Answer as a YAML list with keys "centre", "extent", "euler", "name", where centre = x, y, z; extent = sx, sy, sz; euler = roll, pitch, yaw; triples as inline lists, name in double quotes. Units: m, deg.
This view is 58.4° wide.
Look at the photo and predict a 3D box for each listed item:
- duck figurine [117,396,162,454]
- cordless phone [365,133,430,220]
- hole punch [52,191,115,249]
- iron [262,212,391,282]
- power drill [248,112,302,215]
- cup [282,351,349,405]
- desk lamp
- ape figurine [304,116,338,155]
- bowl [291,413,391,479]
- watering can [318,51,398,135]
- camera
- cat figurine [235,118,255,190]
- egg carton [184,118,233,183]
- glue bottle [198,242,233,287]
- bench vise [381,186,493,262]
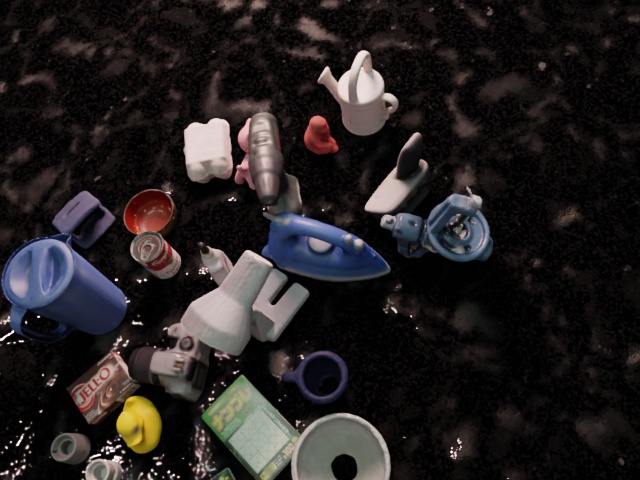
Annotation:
- centre: [-0.340, 0.335, 1.048]
  extent: [0.077, 0.086, 0.104]
  euler: [-20, 65, 0]
  name: "duck figurine"
- centre: [0.152, -0.122, 1.122]
  extent: [0.094, 0.185, 0.148]
  euler: [31, 74, 20]
  name: "cordless phone"
- centre: [-0.525, -0.051, 1.245]
  extent: [0.101, 0.091, 0.109]
  euler: [35, 75, 21]
  name: "hole punch"
- centre: [0.010, 0.004, 1.111]
  extent: [0.257, 0.142, 0.119]
  euler: [13, 69, 14]
  name: "iron"
- centre: [-0.093, -0.129, 1.149]
  extent: [0.075, 0.209, 0.229]
  euler: [-13, 65, 3]
  name: "power drill"
- centre: [-0.003, 0.254, 1.027]
  extent: [0.117, 0.095, 0.091]
  euler: [-3, 66, 8]
  name: "cup"
- centre: [-0.133, 0.117, 1.043]
  extent: [0.117, 0.214, 0.203]
  euler: [32, 74, 20]
  name: "desk lamp"
- centre: [0.000, -0.233, 1.246]
  extent: [0.076, 0.092, 0.078]
  euler: [5, 67, 11]
  name: "ape figurine"
- centre: [0.038, 0.385, 0.974]
  extent: [0.167, 0.075, 0.167]
  euler: [-3, 66, 7]
  name: "bowl"
- centre: [0.080, -0.317, 1.215]
  extent: [0.172, 0.194, 0.101]
  euler: [1, 66, 9]
  name: "watering can"
- centre: [-0.287, 0.223, 1.081]
  extent: [0.136, 0.101, 0.143]
  euler: [5, 67, 11]
  name: "camera"
- centre: [-0.150, -0.192, 1.236]
  extent: [0.067, 0.118, 0.128]
  euler: [15, 69, 15]
  name: "cat figurine"
- centre: [-0.249, -0.200, 1.282]
  extent: [0.107, 0.069, 0.150]
  euler: [-12, 65, 3]
  name: "egg carton"
- centre: [-0.202, 0.044, 1.108]
  extent: [0.037, 0.173, 0.078]
  euler: [-25, 65, -2]
  name: "glue bottle"
- centre: [0.217, -0.019, 1.047]
  extent: [0.207, 0.220, 0.121]
  euler: [-8, 65, 5]
  name: "bench vise"
